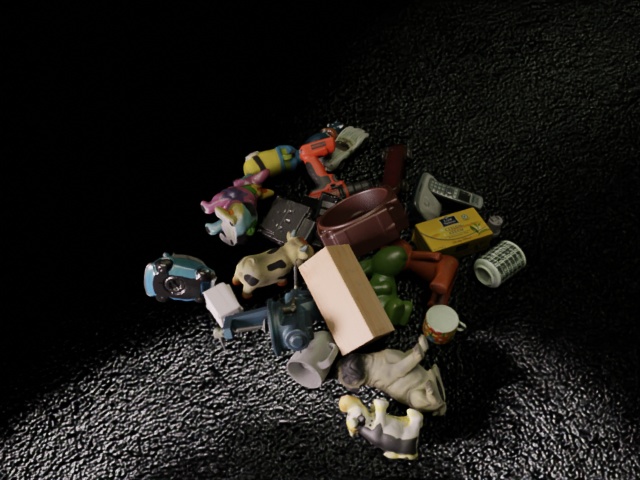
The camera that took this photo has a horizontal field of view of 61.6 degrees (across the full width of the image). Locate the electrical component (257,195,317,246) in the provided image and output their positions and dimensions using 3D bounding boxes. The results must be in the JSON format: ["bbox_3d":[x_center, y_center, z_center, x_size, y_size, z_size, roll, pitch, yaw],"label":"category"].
[{"bbox_3d":[-0.074,-0.038,1.342,0.134,0.058,0.115,22,78,24],"label":"electrical component"}]

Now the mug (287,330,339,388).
[{"bbox_3d":[-0.004,0.236,1.113,0.080,0.109,0.107,44,45,-10],"label":"mug"}]

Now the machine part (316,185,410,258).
[{"bbox_3d":[0.095,-0.044,1.258,0.201,0.087,0.201,-25,21,6],"label":"machine part"}]

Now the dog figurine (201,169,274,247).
[{"bbox_3d":[-0.187,-0.094,1.381,0.192,0.108,0.219,25,50,36],"label":"dog figurine"}]

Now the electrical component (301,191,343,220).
[{"bbox_3d":[0.011,-0.087,1.381,0.119,0.074,0.048,18,11,-5],"label":"electrical component"}]

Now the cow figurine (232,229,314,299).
[{"bbox_3d":[-0.101,0.050,1.248,0.195,0.127,0.086,-17,55,-28],"label":"cow figurine"}]

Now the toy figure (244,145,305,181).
[{"bbox_3d":[-0.125,-0.216,1.505,0.180,0.082,0.089,-12,49,-13],"label":"toy figure"}]

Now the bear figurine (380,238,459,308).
[{"bbox_3d":[0.215,0.065,1.246,0.196,0.120,0.132,17,56,16],"label":"bear figurine"}]

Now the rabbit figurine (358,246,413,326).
[{"bbox_3d":[0.140,0.094,1.199,0.159,0.121,0.170,12,87,35],"label":"rabbit figurine"}]

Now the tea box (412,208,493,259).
[{"bbox_3d":[0.328,-0.008,1.338,0.170,0.068,0.098,-18,53,-13],"label":"tea box"}]

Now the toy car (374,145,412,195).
[{"bbox_3d":[0.209,-0.192,1.503,0.089,0.053,0.202,-5,46,22],"label":"toy car"}]

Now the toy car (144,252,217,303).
[{"bbox_3d":[-0.319,0.079,1.247,0.162,0.109,0.103,5,33,-7],"label":"toy car"}]

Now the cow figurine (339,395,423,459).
[{"bbox_3d":[0.111,0.360,1.034,0.167,0.068,0.098,12,57,11],"label":"cow figurine"}]

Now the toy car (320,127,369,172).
[{"bbox_3d":[0.068,-0.268,1.563,0.074,0.056,0.202,29,56,22],"label":"toy car"}]

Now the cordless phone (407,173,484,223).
[{"bbox_3d":[0.326,-0.087,1.398,0.184,0.088,0.146,17,52,8],"label":"cordless phone"}]

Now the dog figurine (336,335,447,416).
[{"bbox_3d":[0.143,0.294,1.088,0.191,0.121,0.172,-23,75,18],"label":"dog figurine"}]

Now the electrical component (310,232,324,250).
[{"bbox_3d":[-0.003,-0.004,1.365,0.094,0.021,0.063,17,52,14],"label":"electrical component"}]

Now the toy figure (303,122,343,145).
[{"bbox_3d":[0.012,-0.301,1.592,0.064,0.057,0.154,36,54,19],"label":"toy figure"}]

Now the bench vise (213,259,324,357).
[{"bbox_3d":[-0.105,0.165,1.145,0.241,0.128,0.224,-10,32,0],"label":"bench vise"}]
